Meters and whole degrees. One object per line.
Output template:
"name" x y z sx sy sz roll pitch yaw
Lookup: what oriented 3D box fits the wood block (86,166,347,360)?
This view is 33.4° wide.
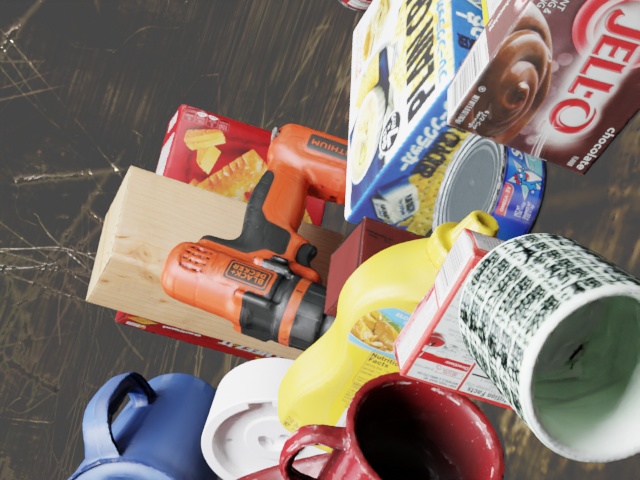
"wood block" -0.079 0.026 0.898 0.090 0.206 0.091 131 151 -53

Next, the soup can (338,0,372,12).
"soup can" 0.056 -0.264 1.007 0.102 0.068 0.068 162 124 -68

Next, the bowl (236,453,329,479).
"bowl" -0.025 0.193 0.717 0.162 0.161 0.055 -20 87 69

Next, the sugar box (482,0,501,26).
"sugar box" 0.143 -0.164 0.674 0.093 0.048 0.176 126 152 -46

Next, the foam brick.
"foam brick" 0.050 0.028 0.713 0.051 0.078 0.053 128 156 -49

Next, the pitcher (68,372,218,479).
"pitcher" -0.159 0.208 1.014 0.149 0.145 0.242 -62 3 15

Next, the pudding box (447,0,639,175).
"pudding box" 0.131 -0.096 0.563 0.039 0.090 0.114 -86 22 -43

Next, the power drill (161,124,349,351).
"power drill" -0.005 0.001 0.826 0.057 0.184 0.187 99 -166 -49

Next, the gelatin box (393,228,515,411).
"gelatin box" 0.091 0.044 0.575 0.030 0.073 0.089 -97 29 -56

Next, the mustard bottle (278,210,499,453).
"mustard bottle" 0.052 0.056 0.644 0.058 0.096 0.192 -90 24 -49

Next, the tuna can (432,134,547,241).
"tuna can" 0.106 -0.027 0.668 0.086 0.033 0.086 -162 90 -73

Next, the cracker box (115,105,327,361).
"cracker box" -0.087 -0.006 1.027 0.072 0.164 0.213 141 144 -65

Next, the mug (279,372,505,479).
"mug" 0.034 0.133 0.600 0.093 0.117 0.082 -92 20 -46
